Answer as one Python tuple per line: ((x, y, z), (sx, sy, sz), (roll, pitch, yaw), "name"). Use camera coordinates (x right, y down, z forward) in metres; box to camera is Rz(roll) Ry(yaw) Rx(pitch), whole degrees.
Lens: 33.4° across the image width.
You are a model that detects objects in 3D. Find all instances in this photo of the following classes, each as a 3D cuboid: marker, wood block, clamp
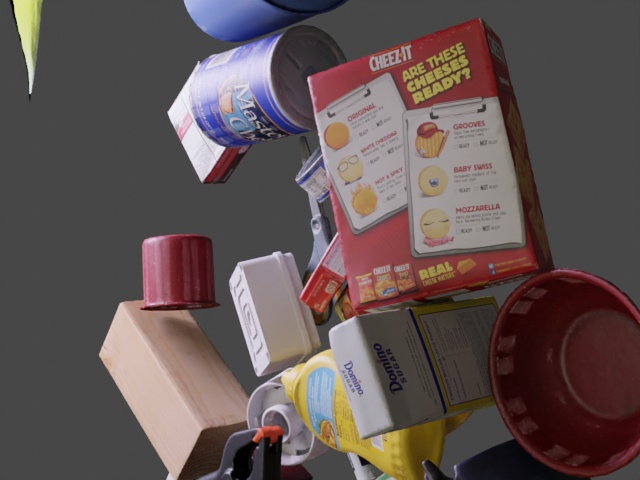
((0.026, 0.189, 1.084), (0.020, 0.020, 0.121), (-42, 62, 42), "marker")
((-0.165, 0.171, 1.251), (0.206, 0.090, 0.091), (50, 127, 35), "wood block")
((-0.091, 0.254, 1.130), (0.120, 0.039, 0.172), (38, 116, 35), "clamp")

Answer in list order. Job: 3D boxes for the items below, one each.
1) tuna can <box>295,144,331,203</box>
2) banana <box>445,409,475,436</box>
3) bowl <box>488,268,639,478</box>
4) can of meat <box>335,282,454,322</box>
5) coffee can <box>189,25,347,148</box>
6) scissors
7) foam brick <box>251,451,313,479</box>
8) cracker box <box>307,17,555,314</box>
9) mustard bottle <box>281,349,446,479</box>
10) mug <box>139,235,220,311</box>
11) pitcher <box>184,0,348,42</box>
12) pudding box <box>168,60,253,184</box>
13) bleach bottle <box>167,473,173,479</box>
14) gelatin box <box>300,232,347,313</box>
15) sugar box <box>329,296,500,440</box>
((0.015, -0.078, 1.025), (0.033, 0.086, 0.086), (39, 132, -8), "tuna can")
((0.073, 0.164, 1.015), (0.198, 0.037, 0.069), (0, 95, 49), "banana")
((0.211, 0.101, 0.838), (0.162, 0.055, 0.162), (5, 97, 49), "bowl")
((0.068, 0.062, 1.000), (0.102, 0.057, 0.084), (56, 133, 30), "can of meat")
((-0.052, -0.153, 1.084), (0.141, 0.102, 0.103), (-6, 88, 49), "coffee can")
((-0.007, 0.001, 1.111), (0.096, 0.016, 0.202), (-42, 62, 43), "scissors")
((-0.055, 0.259, 1.158), (0.078, 0.051, 0.053), (38, 120, 41), "foam brick")
((0.093, -0.057, 0.909), (0.164, 0.072, 0.214), (-15, 78, 23), "cracker box")
((0.030, 0.152, 0.991), (0.192, 0.058, 0.096), (13, 115, 48), "mustard bottle")
((-0.165, 0.040, 1.252), (0.117, 0.093, 0.081), (121, 146, -81), "mug")
((-0.045, -0.264, 1.022), (0.243, 0.149, 0.145), (4, 73, 70), "pitcher")
((-0.122, -0.134, 1.216), (0.090, 0.039, 0.113), (-49, 59, 38), "pudding box")
((-0.123, 0.353, 1.238), (0.103, 0.067, 0.251), (-53, 53, 36), "bleach bottle")
((0.019, 0.017, 1.017), (0.030, 0.089, 0.073), (30, 148, 0), "gelatin box")
((0.092, 0.102, 0.883), (0.048, 0.175, 0.093), (-34, 68, 45), "sugar box")
